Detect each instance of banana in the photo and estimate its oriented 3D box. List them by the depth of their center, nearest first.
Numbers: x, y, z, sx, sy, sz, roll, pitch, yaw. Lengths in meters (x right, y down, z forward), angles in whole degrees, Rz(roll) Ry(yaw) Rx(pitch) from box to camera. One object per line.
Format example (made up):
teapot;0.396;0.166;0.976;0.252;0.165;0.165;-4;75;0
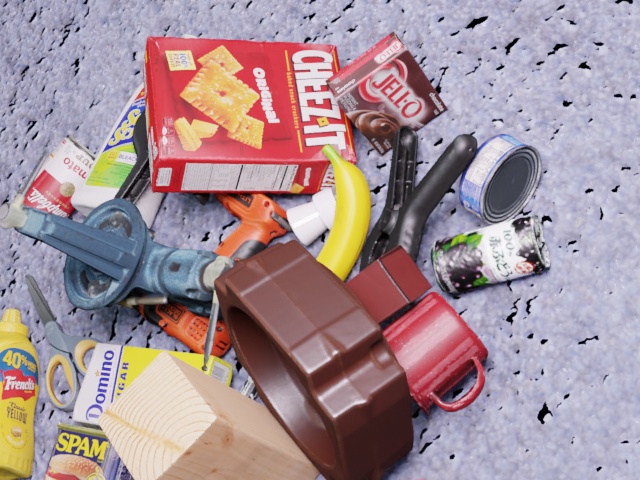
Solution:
banana;0.010;0.004;1.105;0.070;0.037;0.198;21;99;21

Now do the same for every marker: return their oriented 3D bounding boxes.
marker;-0.078;0.165;1.106;0.020;0.020;0.121;24;80;35

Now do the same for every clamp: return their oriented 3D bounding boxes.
clamp;0.085;-0.019;1.056;0.210;0.036;0.165;-71;18;-4
clamp;-0.187;-0.096;1.213;0.120;0.039;0.171;-15;55;8

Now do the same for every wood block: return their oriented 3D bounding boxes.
wood block;-0.096;0.192;0.988;0.090;0.205;0.091;-45;55;2

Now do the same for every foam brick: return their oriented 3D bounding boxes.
foam brick;0.054;0.051;1.005;0.078;0.052;0.051;-38;85;34

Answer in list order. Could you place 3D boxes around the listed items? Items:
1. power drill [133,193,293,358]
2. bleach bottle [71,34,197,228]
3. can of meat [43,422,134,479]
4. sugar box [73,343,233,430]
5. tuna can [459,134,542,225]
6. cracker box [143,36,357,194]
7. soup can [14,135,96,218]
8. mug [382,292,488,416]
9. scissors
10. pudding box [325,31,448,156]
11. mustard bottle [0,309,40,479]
power drill;-0.130;0.018;1.184;0.185;0.057;0.187;32;87;32
bleach bottle;-0.207;-0.138;1.297;0.103;0.068;0.250;9;70;29
can of meat;-0.243;0.246;1.135;0.102;0.057;0.084;4;71;30
sugar box;-0.180;0.164;1.136;0.177;0.048;0.093;2;66;34
tuna can;0.175;-0.059;1.036;0.034;0.086;0.086;35;86;37
cracker box;-0.079;-0.135;1.150;0.213;0.072;0.164;-1;60;-14
soup can;-0.319;-0.071;1.321;0.102;0.068;0.069;-50;54;-2
mug;0.108;0.109;0.988;0.081;0.093;0.117;-40;45;0
scissors;-0.297;0.104;1.257;0.096;0.016;0.202;-26;57;13
pudding box;0.071;-0.152;1.121;0.090;0.113;0.039;-34;52;10
mustard bottle;-0.359;0.169;1.209;0.058;0.096;0.191;-14;61;23
